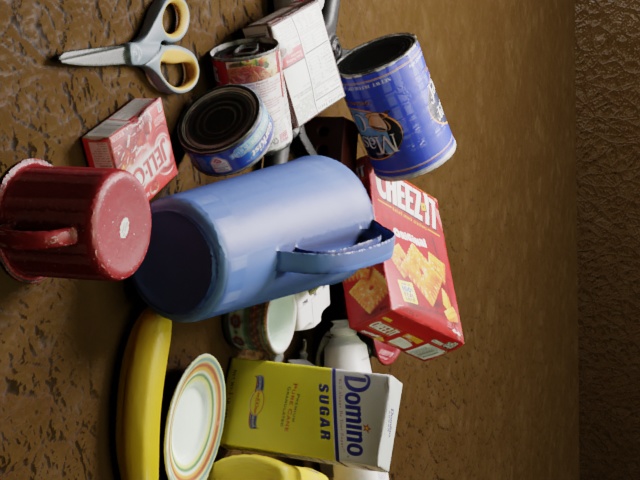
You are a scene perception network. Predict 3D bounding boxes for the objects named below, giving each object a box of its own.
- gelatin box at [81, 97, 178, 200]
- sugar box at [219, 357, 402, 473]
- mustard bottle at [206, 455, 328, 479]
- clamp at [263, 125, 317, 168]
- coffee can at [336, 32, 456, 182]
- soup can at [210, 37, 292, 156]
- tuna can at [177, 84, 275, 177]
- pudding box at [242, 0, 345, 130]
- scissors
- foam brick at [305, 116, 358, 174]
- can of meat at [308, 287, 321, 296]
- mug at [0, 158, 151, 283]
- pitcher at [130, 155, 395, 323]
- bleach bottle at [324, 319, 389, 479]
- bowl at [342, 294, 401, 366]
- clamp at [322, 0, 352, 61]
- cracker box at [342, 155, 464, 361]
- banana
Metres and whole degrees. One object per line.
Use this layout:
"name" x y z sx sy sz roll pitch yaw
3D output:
"gelatin box" -0.155 -0.069 0.888 0.089 0.030 0.073 -53 140 -53
"sugar box" -0.012 0.174 1.071 0.048 0.176 0.093 44 53 -60
"mustard bottle" -0.042 0.262 1.113 0.191 0.096 0.058 39 46 -63
"clamp" -0.035 -0.119 1.157 0.120 0.039 0.171 -32 122 -61
"coffee can" 0.087 -0.153 1.231 0.140 0.103 0.102 65 33 -26
"soup can" -0.066 -0.140 1.045 0.068 0.069 0.102 -51 139 -54
"tuna can" -0.087 -0.101 0.977 0.033 0.086 0.086 60 39 -49
"pudding box" -0.025 -0.181 1.101 0.089 0.039 0.113 -39 122 -44
"scissors" -0.155 -0.174 0.896 0.201 0.016 0.096 11 82 -67
"foam brick" 0.012 -0.103 1.255 0.051 0.053 0.078 10 83 -67
"can of meat" -0.008 0.001 1.154 0.058 0.084 0.102 -47 175 29
"mug" -0.181 -0.011 0.766 0.117 0.082 0.093 -20 111 -66
"pitcher" -0.052 0.001 0.976 0.145 0.149 0.242 59 32 8
"bleach bottle" 0.041 0.218 1.252 0.102 0.068 0.251 4 80 -80
"bowl" 0.071 0.084 1.416 0.162 0.055 0.162 3 90 -67
"clamp" 0.009 -0.220 1.254 0.164 0.036 0.209 66 37 -48
"cracker box" 0.094 0.024 1.306 0.164 0.072 0.213 28 46 -46
"banana" -0.149 0.139 0.921 0.069 0.037 0.198 27 68 -65
